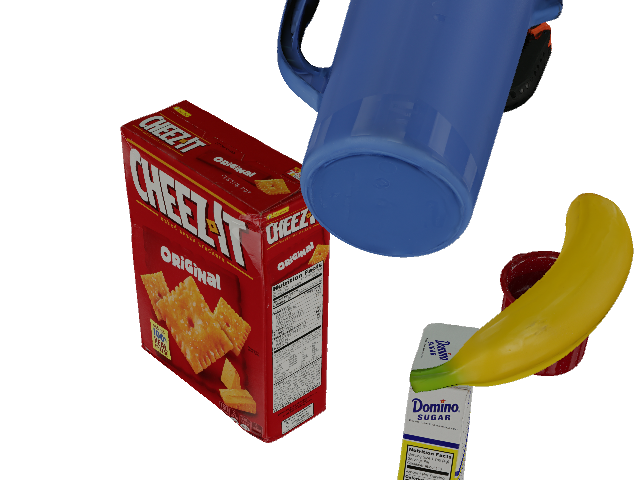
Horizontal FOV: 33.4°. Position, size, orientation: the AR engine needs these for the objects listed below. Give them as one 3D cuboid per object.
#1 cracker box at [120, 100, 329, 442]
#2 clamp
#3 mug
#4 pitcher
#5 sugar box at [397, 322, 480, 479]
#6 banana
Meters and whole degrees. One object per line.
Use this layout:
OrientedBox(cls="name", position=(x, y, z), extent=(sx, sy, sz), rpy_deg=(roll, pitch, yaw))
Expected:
OrientedBox(cls="cracker box", position=(-0.073, 0.025, 0.806), extent=(0.072, 0.214, 0.164), rpy_deg=(-28, 44, -35))
OrientedBox(cls="clamp", position=(0.128, -0.126, 0.951), extent=(0.210, 0.165, 0.036), rpy_deg=(-28, -38, -8))
OrientedBox(cls="mug", position=(0.203, 0.062, 0.987), extent=(0.093, 0.081, 0.117), rpy_deg=(-12, 41, -15))
OrientedBox(cls="pitcher", position=(0.057, -0.113, 0.715), extent=(0.149, 0.242, 0.145), rpy_deg=(-20, -52, 40))
OrientedBox(cls="sugar box", position=(0.077, 0.154, 0.737), extent=(0.048, 0.176, 0.093), rpy_deg=(6, 21, 11))
OrientedBox(cls="banana", position=(0.125, 0.021, 0.562), extent=(0.070, 0.037, 0.197), rpy_deg=(12, 35, 37))
